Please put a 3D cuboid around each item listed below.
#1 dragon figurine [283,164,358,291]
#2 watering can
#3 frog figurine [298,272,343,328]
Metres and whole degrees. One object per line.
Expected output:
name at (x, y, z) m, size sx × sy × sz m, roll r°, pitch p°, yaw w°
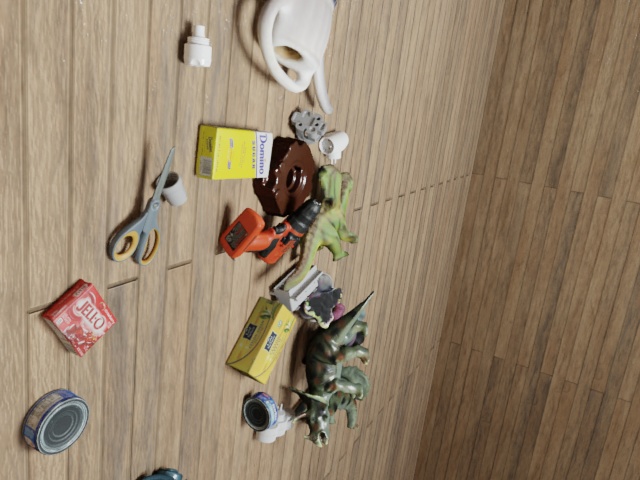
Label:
dragon figurine at (0.004, -0.063, 1.247) m, size 0.122 × 0.239 × 0.416 m, roll 4°, pitch 21°, yaw 20°
watering can at (-0.026, -0.398, 1.038) m, size 0.104 × 0.225 × 0.346 m, roll 14°, pitch -2°, yaw 22°
frog figurine at (-0.005, 0.149, 1.378) m, size 0.123 × 0.136 × 0.161 m, roll 0°, pitch 12°, yaw -7°
